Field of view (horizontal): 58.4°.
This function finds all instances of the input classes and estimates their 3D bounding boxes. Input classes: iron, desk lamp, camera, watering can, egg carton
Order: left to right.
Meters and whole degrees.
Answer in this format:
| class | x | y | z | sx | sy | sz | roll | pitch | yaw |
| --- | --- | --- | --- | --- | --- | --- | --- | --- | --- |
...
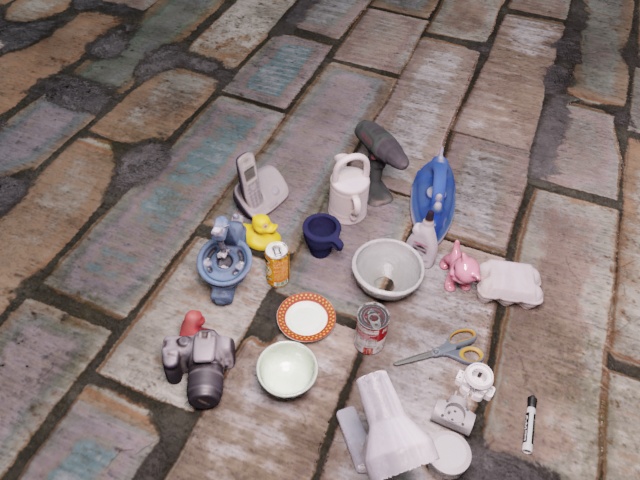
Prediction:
| class | x | y | z | sx | sy | sz | roll | pitch | yaw |
| --- | --- | --- | --- | --- | --- | --- | --- | --- | --- |
| camera | -0.240 | 0.252 | 1.120 | 0.143 | 0.101 | 0.136 | -2 | 48 | -4 |
| watering can | 0.070 | -0.143 | 1.428 | 0.101 | 0.194 | 0.172 | -27 | 55 | -24 |
| desk lamp | 0.106 | 0.334 | 0.989 | 0.118 | 0.214 | 0.203 | -14 | 50 | -15 |
| iron | 0.294 | -0.111 | 1.447 | 0.118 | 0.141 | 0.258 | 7 | 48 | 4 |
| egg carton | 0.432 | 0.102 | 1.312 | 0.150 | 0.069 | 0.107 | 7 | 48 | 3 |

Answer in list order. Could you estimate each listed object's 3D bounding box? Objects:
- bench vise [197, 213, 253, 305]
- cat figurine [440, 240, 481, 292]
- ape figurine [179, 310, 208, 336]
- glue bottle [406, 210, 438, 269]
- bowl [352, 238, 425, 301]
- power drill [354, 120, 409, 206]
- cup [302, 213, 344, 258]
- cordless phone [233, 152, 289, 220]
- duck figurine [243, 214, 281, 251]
| class | x | y | z | sx | sy | sz | roll | pitch | yaw |
| --- | --- | --- | --- | --- | --- | --- | --- | --- | --- |
| bench vise | -0.215 | 0.007 | 1.261 | 0.121 | 0.220 | 0.207 | -7 | 49 | -9 |
| cat figurine | 0.324 | 0.058 | 1.312 | 0.067 | 0.118 | 0.127 | -2 | 48 | -4 |
| ape figurine | -0.258 | 0.181 | 1.189 | 0.076 | 0.092 | 0.077 | -21 | 52 | -20 |
| glue bottle | 0.242 | -0.007 | 1.330 | 0.078 | 0.173 | 0.037 | 20 | 50 | 15 |
| bowl | 0.153 | 0.080 | 1.313 | 0.167 | 0.075 | 0.167 | 2 | 48 | -2 |
| power drill | 0.154 | -0.192 | 1.467 | 0.076 | 0.208 | 0.229 | -17 | 51 | -17 |
| cup | 0.012 | 0.005 | 1.359 | 0.092 | 0.095 | 0.117 | -33 | 57 | -28 |
| cordless phone | -0.150 | -0.155 | 1.434 | 0.094 | 0.185 | 0.148 | 30 | 54 | 23 |
| duck figurine | -0.146 | -0.028 | 1.386 | 0.104 | 0.086 | 0.077 | 14 | 49 | 10 |
